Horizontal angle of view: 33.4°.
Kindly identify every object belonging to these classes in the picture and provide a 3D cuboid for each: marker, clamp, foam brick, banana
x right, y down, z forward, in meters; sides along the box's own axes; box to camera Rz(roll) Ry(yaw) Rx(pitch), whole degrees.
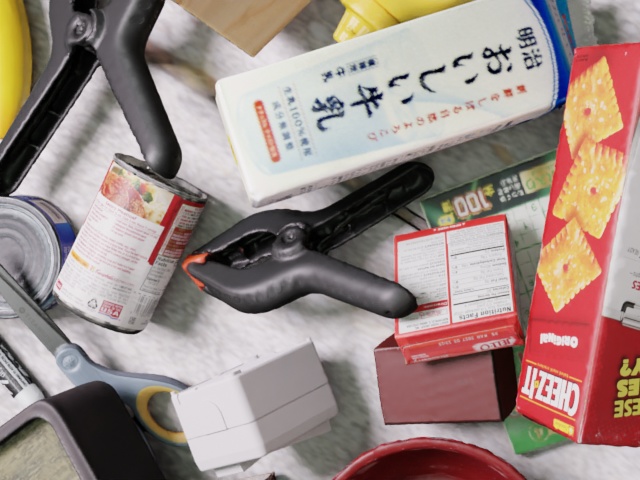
[{"bbox_3d":[-0.219,0.092,0.749,0.020,0.020,0.121,-42,85,9],"label":"marker"},{"bbox_3d":[-0.004,0.001,0.682,0.172,0.120,0.039,-1,132,28],"label":"clamp"},{"bbox_3d":[-0.152,-0.125,0.697,0.165,0.036,0.210,-10,69,31],"label":"clamp"},{"bbox_3d":[0.079,0.085,0.671,0.078,0.052,0.051,-6,95,23],"label":"foam brick"},{"bbox_3d":[-0.238,-0.169,0.735,0.070,0.037,0.198,-29,86,28],"label":"banana"}]

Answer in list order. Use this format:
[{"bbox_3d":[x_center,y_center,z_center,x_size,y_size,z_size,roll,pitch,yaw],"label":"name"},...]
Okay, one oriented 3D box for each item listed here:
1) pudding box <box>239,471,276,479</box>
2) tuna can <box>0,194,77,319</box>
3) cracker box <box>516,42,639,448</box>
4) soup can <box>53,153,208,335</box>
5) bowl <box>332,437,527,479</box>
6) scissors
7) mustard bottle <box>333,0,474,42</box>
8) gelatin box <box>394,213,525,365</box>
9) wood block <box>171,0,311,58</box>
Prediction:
[{"bbox_3d":[-0.074,0.213,0.718,0.113,0.039,0.090,-16,89,10],"label":"pudding box"},{"bbox_3d":[-0.212,0.011,0.737,0.086,0.033,0.086,0,92,10],"label":"tuna can"},{"bbox_3d":[0.210,0.008,0.612,0.164,0.072,0.214,7,95,-23],"label":"cracker box"},{"bbox_3d":[-0.125,0.003,0.704,0.068,0.068,0.102,27,97,8],"label":"soup can"},{"bbox_3d":[0.073,0.200,0.684,0.162,0.055,0.162,0,92,10],"label":"bowl"},{"bbox_3d":[-0.146,0.079,0.718,0.096,0.016,0.202,-23,101,3],"label":"scissors"},{"bbox_3d":[0.075,-0.196,0.665,0.096,0.058,0.192,41,99,13],"label":"mustard bottle"},{"bbox_3d":[0.083,0.030,0.648,0.073,0.089,0.030,-12,133,15],"label":"gelatin box"},{"bbox_3d":[-0.010,-0.224,0.636,0.206,0.090,0.091,-42,55,16],"label":"wood block"}]
